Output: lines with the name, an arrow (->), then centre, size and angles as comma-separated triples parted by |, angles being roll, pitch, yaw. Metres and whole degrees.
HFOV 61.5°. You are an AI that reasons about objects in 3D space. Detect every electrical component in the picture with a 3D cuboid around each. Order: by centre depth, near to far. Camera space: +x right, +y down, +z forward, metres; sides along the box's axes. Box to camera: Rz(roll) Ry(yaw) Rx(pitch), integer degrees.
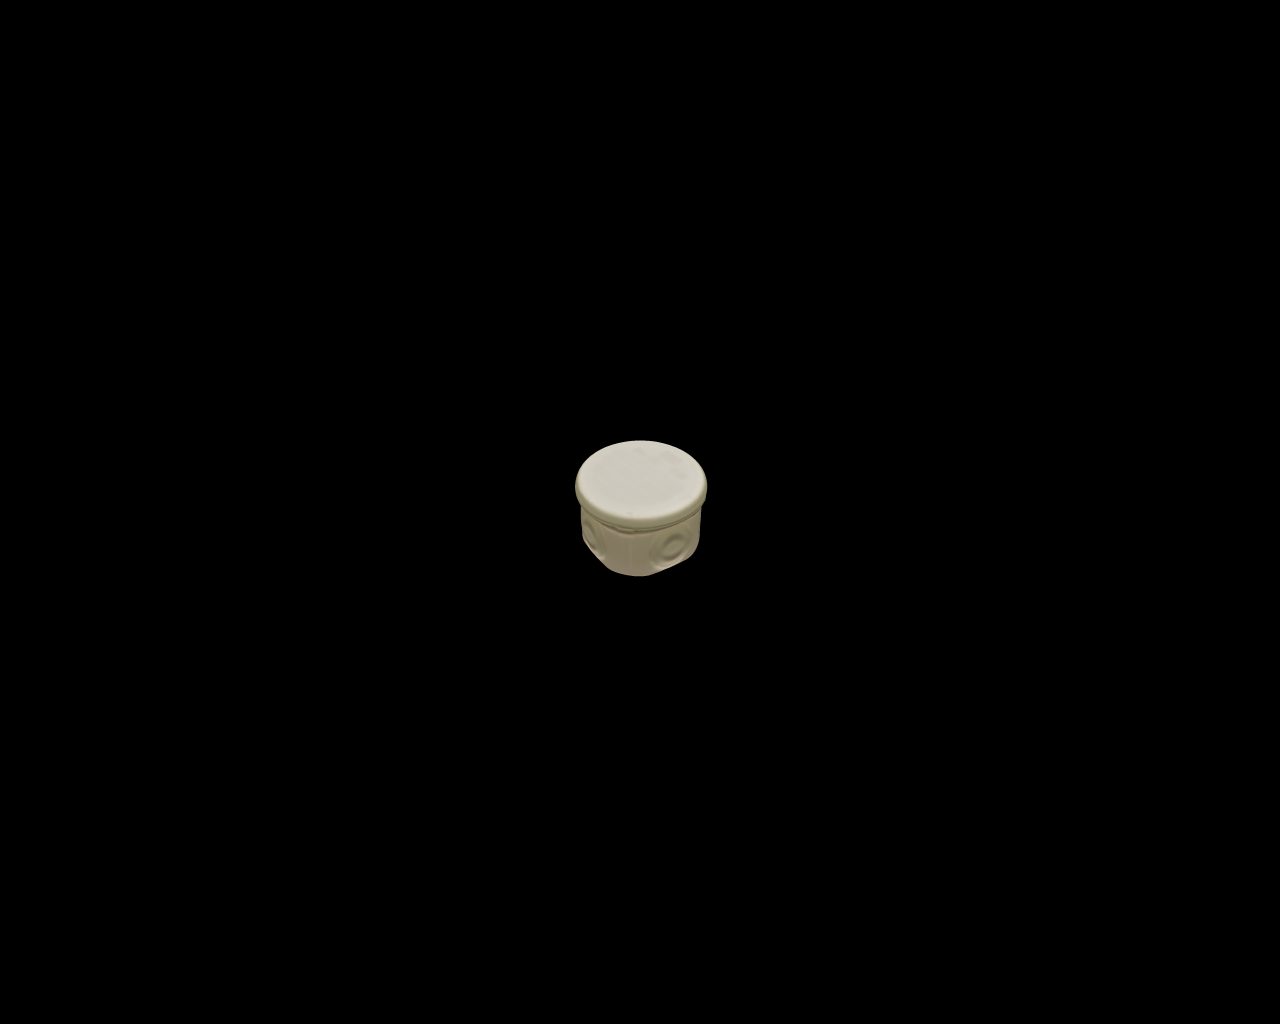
electrical component -> 0.001, -0.003, 0.650 | 0.080, 0.050, 0.080 | 0, 40, 0
